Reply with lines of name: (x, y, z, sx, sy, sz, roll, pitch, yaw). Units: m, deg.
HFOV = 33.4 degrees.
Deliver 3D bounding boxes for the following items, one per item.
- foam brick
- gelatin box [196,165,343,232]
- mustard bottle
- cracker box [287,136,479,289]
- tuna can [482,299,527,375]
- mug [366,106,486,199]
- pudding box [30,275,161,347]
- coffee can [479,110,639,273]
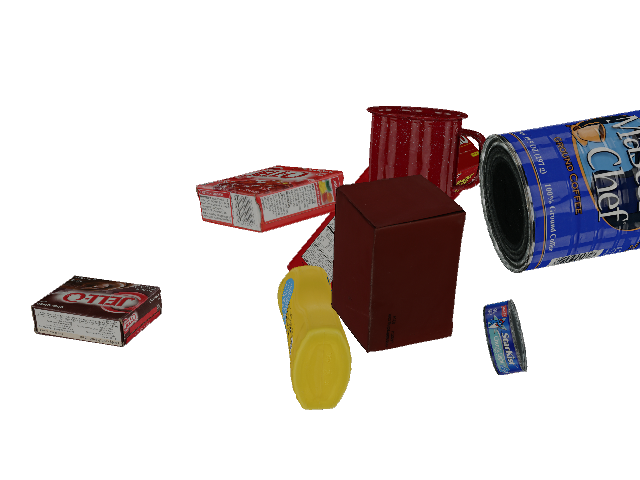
foam brick: (0.039, 0.011, 0.567, 0.053, 0.078, 0.051, -9, 32, -20)
gelatin box: (-0.036, -0.032, 0.761, 0.073, 0.030, 0.089, -17, 15, -31)
mustard bottle: (-0.011, 0.081, 1.089, 0.058, 0.096, 0.191, -2, 28, -7)
cracker box: (0.076, -0.031, 1.252, 0.163, 0.072, 0.214, -24, -22, -50)
tuna can: (0.217, 0.114, 1.251, 0.034, 0.086, 0.086, -12, -3, 15)
mug: (0.097, -0.077, 0.977, 0.117, 0.081, 0.093, 8, 13, 21)
pudding box: (-0.243, 0.076, 1.166, 0.114, 0.039, 0.090, 4, 20, 19)
coffee can: (0.199, -0.038, 0.779, 0.140, 0.103, 0.103, -10, 1, -8)
